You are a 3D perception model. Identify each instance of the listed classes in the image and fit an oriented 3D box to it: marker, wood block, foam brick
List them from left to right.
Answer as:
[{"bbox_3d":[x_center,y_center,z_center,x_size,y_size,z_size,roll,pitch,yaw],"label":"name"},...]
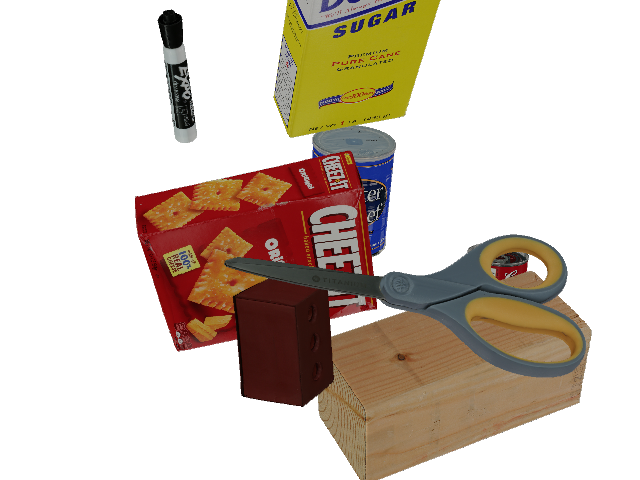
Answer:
[{"bbox_3d":[-0.114,-0.131,0.856,0.020,0.121,0.020,-1,44,1],"label":"marker"},{"bbox_3d":[-0.026,0.071,0.768,0.051,0.078,0.052,4,17,28],"label":"foam brick"},{"bbox_3d":[0.109,0.110,0.886,0.205,0.090,0.091,-16,39,-19],"label":"wood block"}]

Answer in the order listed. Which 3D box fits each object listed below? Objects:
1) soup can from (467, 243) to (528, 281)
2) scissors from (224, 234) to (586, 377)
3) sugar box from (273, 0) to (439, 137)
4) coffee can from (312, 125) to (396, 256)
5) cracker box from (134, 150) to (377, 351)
[{"bbox_3d":[0.195,0.062,1.202,0.068,0.102,0.068,2,19,-1],"label":"soup can"},{"bbox_3d":[0.056,0.016,0.601,0.202,0.096,0.016,22,-36,4],"label":"scissors"},{"bbox_3d":[0.025,-0.142,0.700,0.093,0.048,0.176,-13,-27,-15],"label":"sugar box"},{"bbox_3d":[0.037,-0.061,1.335,0.103,0.140,0.103,3,28,-2],"label":"coffee can"},{"bbox_3d":[-0.058,0.015,1.045,0.213,0.164,0.072,-12,42,-3],"label":"cracker box"}]
